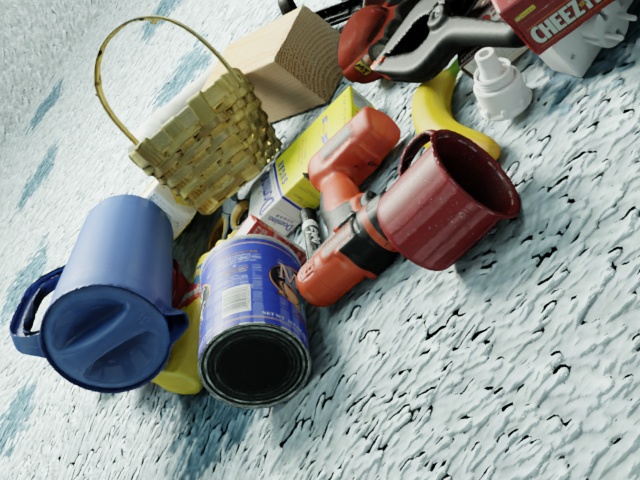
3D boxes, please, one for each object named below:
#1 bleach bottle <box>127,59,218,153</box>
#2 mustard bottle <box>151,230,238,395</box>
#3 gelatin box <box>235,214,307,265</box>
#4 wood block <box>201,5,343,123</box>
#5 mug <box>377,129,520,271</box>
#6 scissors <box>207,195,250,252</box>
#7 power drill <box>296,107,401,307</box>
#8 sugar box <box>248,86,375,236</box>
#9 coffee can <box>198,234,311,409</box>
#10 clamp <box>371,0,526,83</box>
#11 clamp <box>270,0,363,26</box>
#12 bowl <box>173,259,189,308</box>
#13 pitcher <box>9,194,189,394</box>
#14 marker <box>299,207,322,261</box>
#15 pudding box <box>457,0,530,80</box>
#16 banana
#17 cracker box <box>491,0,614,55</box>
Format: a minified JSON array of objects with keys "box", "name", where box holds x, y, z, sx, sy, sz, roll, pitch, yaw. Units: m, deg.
[{"box":[-0.183,-0.176,1.478,0.103,0.068,0.250,-40,6,38],"name":"bleach bottle"},{"box":[-0.124,0.074,1.179,0.096,0.058,0.191,-20,42,60],"name":"mustard bottle"},{"box":[-0.067,0.029,1.110,0.089,0.073,0.030,-53,25,6],"name":"gelatin box"},{"box":[-0.057,-0.218,1.378,0.206,0.090,0.090,-8,51,59],"name":"wood block"},{"box":[0.096,-0.038,0.868,0.082,0.093,0.117,-47,50,31],"name":"mug"},{"box":[-0.105,-0.055,1.353,0.096,0.016,0.201,-35,32,36],"name":"scissors"},{"box":[0.046,-0.047,1.017,0.185,0.057,0.187,-41,28,27],"name":"power drill"},{"box":[-0.010,-0.080,1.175,0.176,0.048,0.093,-41,28,27],"name":"sugar box"},{"box":[-0.063,0.075,1.012,0.103,0.102,0.140,-45,27,23],"name":"coffee can"},{"box":[0.124,-0.198,0.991,0.210,0.036,0.164,-36,38,40],"name":"clamp"},{"box":[-0.029,-0.286,1.397,0.172,0.120,0.039,-24,64,56],"name":"clamp"},{"box":[-0.196,0.104,1.276,0.162,0.055,0.162,-42,28,28],"name":"bowl"},{"box":[-0.233,0.048,1.174,0.145,0.149,0.243,-51,20,21],"name":"pitcher"},{"box":[-0.007,0.001,1.102,0.020,0.020,0.121,-46,26,20],"name":"marker"},{"box":[0.178,-0.210,1.001,0.114,0.039,0.090,-41,29,31],"name":"pudding box"},{"box":[0.119,-0.113,0.991,0.070,0.037,0.198,-45,27,24],"name":"banana"},{"box":[0.195,-0.276,0.870,0.164,0.072,0.214,-36,45,22],"name":"cracker box"}]
